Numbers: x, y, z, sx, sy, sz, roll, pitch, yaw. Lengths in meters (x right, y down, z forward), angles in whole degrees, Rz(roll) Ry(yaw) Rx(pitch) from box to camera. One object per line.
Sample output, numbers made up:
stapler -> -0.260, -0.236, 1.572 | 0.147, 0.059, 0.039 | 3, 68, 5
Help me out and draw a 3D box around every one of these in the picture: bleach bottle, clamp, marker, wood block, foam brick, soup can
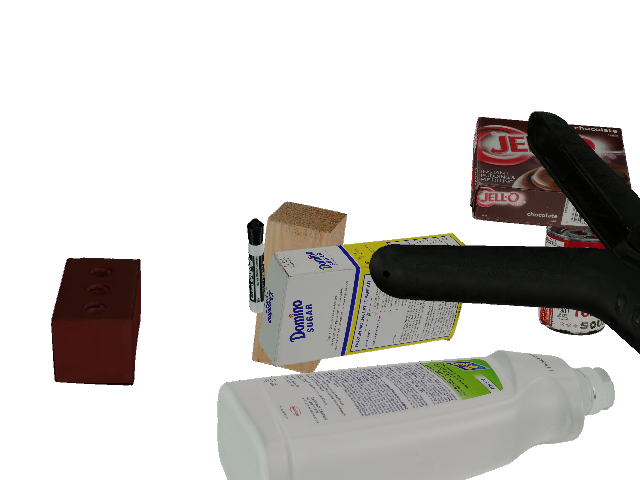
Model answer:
bleach bottle -> 0.070, 0.111, 0.648 | 0.250, 0.068, 0.103 | -6, 22, -19
clamp -> 0.138, 0.016, 0.489 | 0.210, 0.036, 0.164 | 32, 49, 32
marker -> -0.073, 0.029, 1.210 | 0.020, 0.121, 0.020 | 0, 33, 0
wood block -> -0.029, 0.063, 1.452 | 0.090, 0.206, 0.090 | 12, 21, 12
foam brick -> -0.149, 0.053, 0.716 | 0.053, 0.051, 0.078 | 2, 30, -7
soup can -> 0.256, 0.036, 1.072 | 0.068, 0.102, 0.068 | 1, 18, -1

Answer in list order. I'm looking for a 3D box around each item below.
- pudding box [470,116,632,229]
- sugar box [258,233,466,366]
pudding box -> 0.171, -0.051, 0.798 | 0.113, 0.039, 0.090 | 7, 41, 4
sugar box -> 0.039, 0.048, 0.909 | 0.176, 0.093, 0.048 | -4, 31, -23
